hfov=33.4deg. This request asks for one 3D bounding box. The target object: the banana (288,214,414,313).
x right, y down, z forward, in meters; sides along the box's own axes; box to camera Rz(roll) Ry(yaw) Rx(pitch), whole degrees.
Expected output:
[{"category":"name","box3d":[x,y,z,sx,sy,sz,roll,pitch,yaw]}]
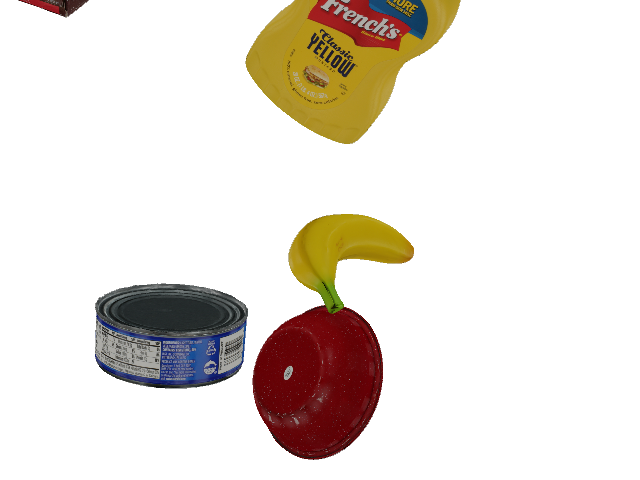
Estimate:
[{"category":"banana","box3d":[0.020,0.009,0.845,0.037,0.069,0.197,-35,-3,25]}]

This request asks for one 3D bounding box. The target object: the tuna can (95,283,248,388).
[{"category":"tuna can","box3d":[-0.085,0.053,0.606,0.086,0.034,0.086,5,14,-1]}]

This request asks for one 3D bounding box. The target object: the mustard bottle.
[{"category":"mustard bottle","box3d":[0.032,-0.149,0.665,0.192,0.096,0.058,-49,3,45]}]

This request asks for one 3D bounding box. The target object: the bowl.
[{"category":"bowl","box3d":[-0.017,0.137,1.080,0.162,0.162,0.055,0,-16,41]}]

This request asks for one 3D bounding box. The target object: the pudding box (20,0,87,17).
[{"category":"pudding box","box3d":[-0.202,-0.217,0.800,0.090,0.039,0.113,21,38,7]}]
